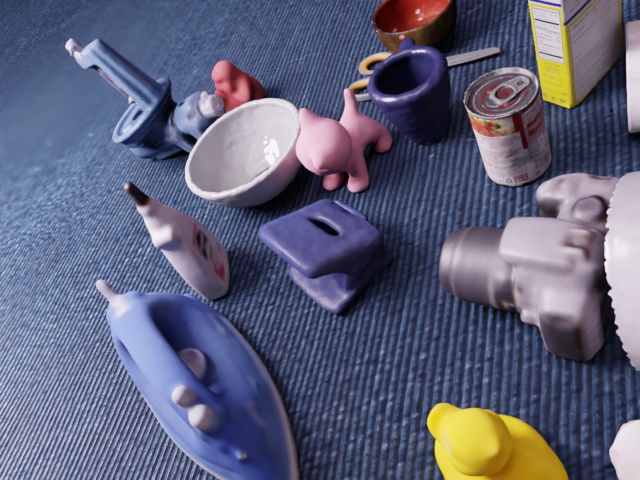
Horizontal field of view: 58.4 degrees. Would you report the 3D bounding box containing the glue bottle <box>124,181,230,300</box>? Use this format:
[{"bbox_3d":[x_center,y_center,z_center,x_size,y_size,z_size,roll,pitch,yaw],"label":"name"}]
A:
[{"bbox_3d":[-0.159,-0.005,0.635,0.037,0.174,0.078,-25,46,11],"label":"glue bottle"}]

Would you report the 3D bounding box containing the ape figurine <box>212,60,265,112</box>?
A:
[{"bbox_3d":[-0.128,-0.225,0.850,0.076,0.092,0.077,-41,46,-5],"label":"ape figurine"}]

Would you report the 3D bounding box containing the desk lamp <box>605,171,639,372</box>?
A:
[{"bbox_3d":[0.274,0.046,0.315,0.202,0.214,0.118,5,58,33],"label":"desk lamp"}]

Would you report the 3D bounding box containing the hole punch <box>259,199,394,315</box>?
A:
[{"bbox_3d":[0.005,0.002,0.592,0.101,0.091,0.108,-46,46,-9],"label":"hole punch"}]

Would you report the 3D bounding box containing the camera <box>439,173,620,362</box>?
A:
[{"bbox_3d":[0.176,0.009,0.481,0.136,0.101,0.143,10,60,35],"label":"camera"}]

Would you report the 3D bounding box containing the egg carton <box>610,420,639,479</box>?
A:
[{"bbox_3d":[0.247,0.169,0.335,0.149,0.070,0.107,10,61,35],"label":"egg carton"}]

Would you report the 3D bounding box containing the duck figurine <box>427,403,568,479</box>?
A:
[{"bbox_3d":[0.122,0.153,0.408,0.104,0.086,0.077,26,71,41],"label":"duck figurine"}]

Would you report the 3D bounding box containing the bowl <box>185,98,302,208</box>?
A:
[{"bbox_3d":[-0.084,-0.100,0.736,0.167,0.075,0.167,-16,49,19],"label":"bowl"}]

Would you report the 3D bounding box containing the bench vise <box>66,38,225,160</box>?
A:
[{"bbox_3d":[-0.232,-0.207,0.806,0.207,0.220,0.121,-14,49,20],"label":"bench vise"}]

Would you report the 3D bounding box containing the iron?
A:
[{"bbox_3d":[-0.121,0.128,0.528,0.119,0.142,0.257,-46,46,-9],"label":"iron"}]

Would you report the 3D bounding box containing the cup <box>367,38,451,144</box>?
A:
[{"bbox_3d":[0.112,-0.168,0.664,0.091,0.095,0.118,-12,50,22],"label":"cup"}]

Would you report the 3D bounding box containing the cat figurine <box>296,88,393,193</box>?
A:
[{"bbox_3d":[0.019,-0.116,0.660,0.067,0.118,0.128,10,61,35],"label":"cat figurine"}]
